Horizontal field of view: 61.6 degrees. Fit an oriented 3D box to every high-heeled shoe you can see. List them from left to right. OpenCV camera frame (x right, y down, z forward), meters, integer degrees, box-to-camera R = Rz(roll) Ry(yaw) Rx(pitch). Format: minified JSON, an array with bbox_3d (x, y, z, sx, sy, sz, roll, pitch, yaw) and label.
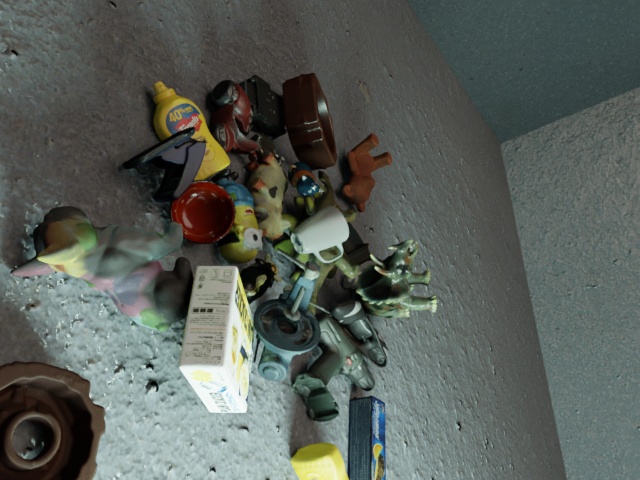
[{"bbox_3d":[0.092,0.223,1.237,0.248,0.086,0.145,32,32,-64],"label":"high-heeled shoe"}]

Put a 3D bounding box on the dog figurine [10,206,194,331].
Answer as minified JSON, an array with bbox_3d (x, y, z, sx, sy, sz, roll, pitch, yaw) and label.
[{"bbox_3d":[-0.297,0.046,0.746,0.219,0.108,0.191,-5,79,-53],"label":"dog figurine"}]

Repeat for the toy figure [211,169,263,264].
[{"bbox_3d":[-0.163,-0.042,1.027,0.082,0.089,0.180,-4,66,-46],"label":"toy figure"}]

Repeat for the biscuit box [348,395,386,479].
[{"bbox_3d":[0.103,0.443,1.161,0.059,0.063,0.203,41,41,-40],"label":"biscuit box"}]

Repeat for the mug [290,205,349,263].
[{"bbox_3d":[-0.002,-0.003,1.111,0.107,0.081,0.109,-25,104,-27],"label":"mug"}]

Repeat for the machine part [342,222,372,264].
[{"bbox_3d":[0.075,0.004,1.373,0.139,0.084,0.039,64,-8,3],"label":"machine part"}]

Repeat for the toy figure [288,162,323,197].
[{"bbox_3d":[-0.034,-0.127,1.165,0.064,0.057,0.155,10,21,-15],"label":"toy figure"}]

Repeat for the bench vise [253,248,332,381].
[{"bbox_3d":[-0.045,0.121,0.950,0.129,0.240,0.224,26,35,5],"label":"bench vise"}]

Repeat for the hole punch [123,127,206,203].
[{"bbox_3d":[-0.245,-0.124,0.892,0.116,0.142,0.092,-42,110,-25],"label":"hole punch"}]

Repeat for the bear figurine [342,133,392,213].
[{"bbox_3d":[0.128,-0.186,1.520,0.120,0.132,0.196,46,32,-33],"label":"bear figurine"}]

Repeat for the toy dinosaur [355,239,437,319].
[{"bbox_3d":[0.155,0.130,1.307,0.192,0.404,0.131,7,68,-11],"label":"toy dinosaur"}]

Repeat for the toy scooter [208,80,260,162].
[{"bbox_3d":[-0.175,-0.239,1.131,0.135,0.075,0.184,36,47,-43],"label":"toy scooter"}]

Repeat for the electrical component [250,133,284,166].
[{"bbox_3d":[-0.122,-0.200,1.216,0.102,0.045,0.078,47,39,-32],"label":"electrical component"}]

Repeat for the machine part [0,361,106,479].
[{"bbox_3d":[-0.337,0.229,0.617,0.179,0.056,0.179,35,44,-42],"label":"machine part"}]

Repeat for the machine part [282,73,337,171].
[{"bbox_3d":[-0.025,-0.287,1.325,0.200,0.087,0.201,53,26,-65],"label":"machine part"}]

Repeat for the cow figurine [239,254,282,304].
[{"bbox_3d":[-0.122,0.072,1.004,0.068,0.098,0.167,58,32,-6],"label":"cow figurine"}]

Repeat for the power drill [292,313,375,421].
[{"bbox_3d":[0.034,0.283,1.137,0.231,0.086,0.207,59,36,-13],"label":"power drill"}]

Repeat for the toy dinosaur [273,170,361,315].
[{"bbox_3d":[-0.011,0.024,1.210,0.198,0.105,0.471,27,50,-37],"label":"toy dinosaur"}]

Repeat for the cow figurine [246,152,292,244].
[{"bbox_3d":[-0.112,-0.079,1.128,0.127,0.085,0.195,47,33,-30],"label":"cow figurine"}]

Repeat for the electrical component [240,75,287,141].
[{"bbox_3d":[-0.140,-0.309,1.243,0.134,0.058,0.115,21,53,-52],"label":"electrical component"}]
